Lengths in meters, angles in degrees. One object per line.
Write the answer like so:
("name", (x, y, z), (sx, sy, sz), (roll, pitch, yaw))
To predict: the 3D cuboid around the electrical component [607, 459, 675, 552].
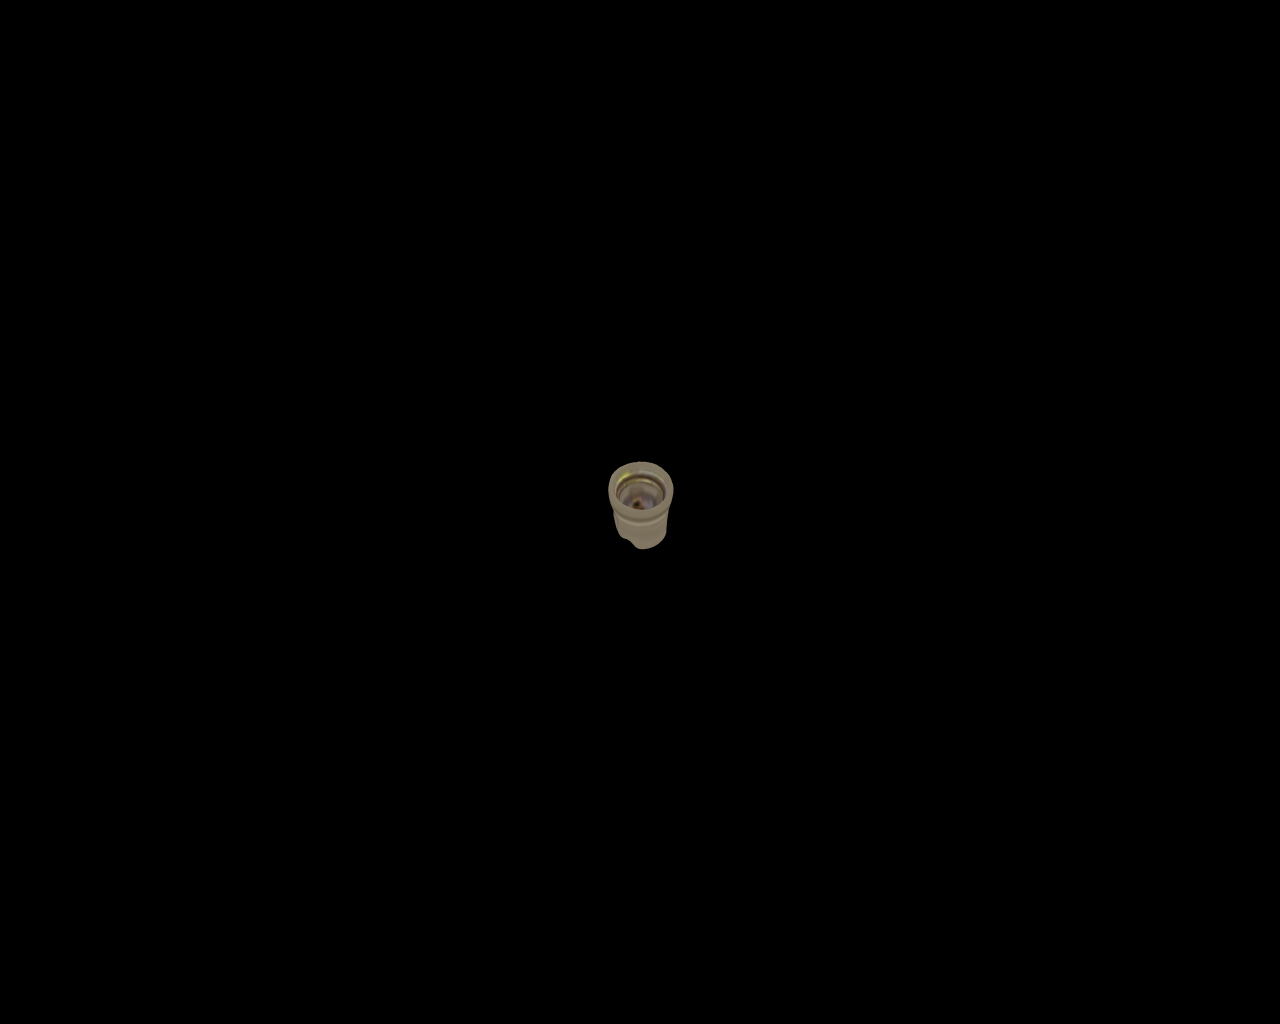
("electrical component", (0.001, -0.003, 0.650), (0.040, 0.040, 0.046), (0, -37, 0))
